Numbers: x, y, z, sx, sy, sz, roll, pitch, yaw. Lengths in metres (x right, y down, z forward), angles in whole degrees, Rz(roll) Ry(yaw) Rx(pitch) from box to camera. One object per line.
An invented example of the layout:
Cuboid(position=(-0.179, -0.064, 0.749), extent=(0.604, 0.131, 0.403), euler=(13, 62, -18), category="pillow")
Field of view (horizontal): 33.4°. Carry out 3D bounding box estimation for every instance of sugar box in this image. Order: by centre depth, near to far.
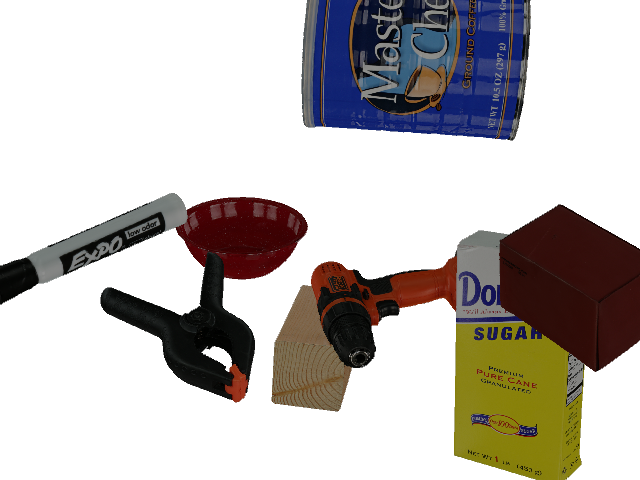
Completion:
Cuboid(position=(0.149, 0.086, 0.799), extent=(0.093, 0.176, 0.048), euler=(9, 21, 34), category="sugar box")

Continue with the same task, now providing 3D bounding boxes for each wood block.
Cuboid(position=(-0.001, 0.139, 1.426), extent=(0.091, 0.090, 0.206), euler=(6, 18, 6), category="wood block")

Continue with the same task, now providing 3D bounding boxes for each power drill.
Cuboid(position=(0.090, 0.071, 1.155), extent=(0.187, 0.057, 0.184), euler=(-5, 28, -9), category="power drill")

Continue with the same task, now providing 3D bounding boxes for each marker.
Cuboid(position=(-0.126, 0.004, 0.573), extent=(0.120, 0.020, 0.020), euler=(-26, 14, -32), category="marker")

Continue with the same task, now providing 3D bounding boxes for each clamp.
Cuboid(position=(-0.103, 0.072, 0.947), extent=(0.120, 0.039, 0.172), euler=(-32, 53, -26), category="clamp")

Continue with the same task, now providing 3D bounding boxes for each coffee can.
Cuboid(position=(0.062, -0.122, 0.711), extent=(0.140, 0.103, 0.103), euler=(4, 0, 4), category="coffee can")

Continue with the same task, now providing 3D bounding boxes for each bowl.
Cuboid(position=(-0.098, 0.003, 1.316), extent=(0.162, 0.055, 0.162), euler=(2, 26, -1), category="bowl")

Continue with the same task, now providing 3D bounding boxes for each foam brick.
Cuboid(position=(0.146, 0.025, 0.606), extent=(0.051, 0.053, 0.078), euler=(-28, 41, -23), category="foam brick")
